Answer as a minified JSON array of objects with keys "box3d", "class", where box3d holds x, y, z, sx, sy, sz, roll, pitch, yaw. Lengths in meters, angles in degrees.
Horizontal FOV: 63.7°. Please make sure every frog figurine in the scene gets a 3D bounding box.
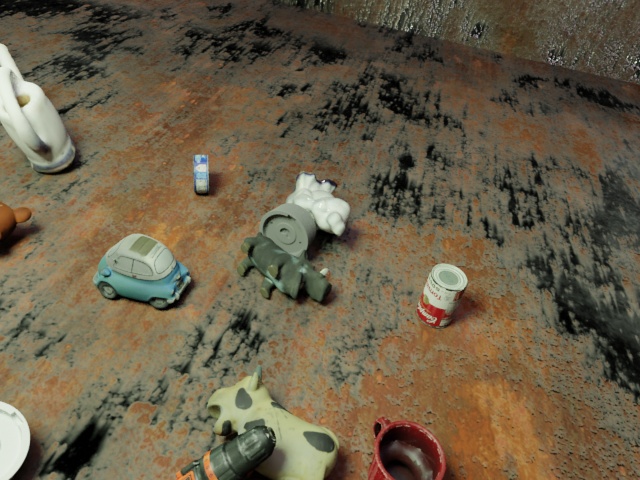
[{"box3d":[0.003,-0.054,1.065,0.122,0.163,0.135,-34,-38,11],"class":"frog figurine"}]

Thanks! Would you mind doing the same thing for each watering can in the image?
[{"box3d":[-0.636,-0.284,1.127,0.104,0.219,0.354,-26,48,-13],"class":"watering can"}]
